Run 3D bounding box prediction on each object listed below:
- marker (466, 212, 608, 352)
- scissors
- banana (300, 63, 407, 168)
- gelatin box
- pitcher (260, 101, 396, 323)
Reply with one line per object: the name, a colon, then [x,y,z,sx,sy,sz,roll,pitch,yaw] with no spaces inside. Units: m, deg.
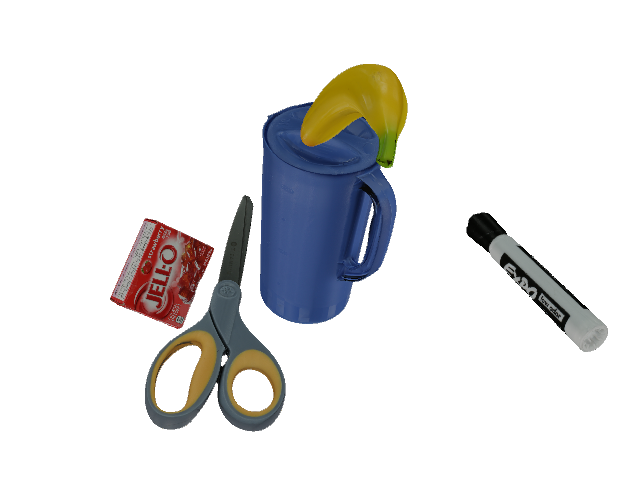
marker: [0.122,0.020,0.620,0.020,0.020,0.121,0,33,-32]
scissors: [-0.048,0.050,0.712,0.096,0.016,0.201,21,48,9]
banana: [0.024,-0.098,0.791,0.037,0.069,0.198,29,0,-17]
gelatin box: [-0.154,0.033,1.044,0.073,0.089,0.030,27,-8,-38]
pitcher: [0.000,-0.018,1.193,0.145,0.243,0.149,5,41,-3]
